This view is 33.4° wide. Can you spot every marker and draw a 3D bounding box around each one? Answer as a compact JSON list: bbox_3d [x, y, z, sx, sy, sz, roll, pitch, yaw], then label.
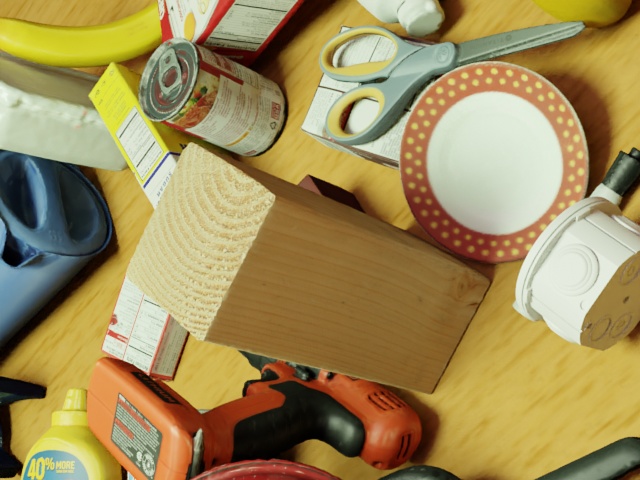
[{"bbox_3d":[0.159,-0.004,0.649,0.020,0.020,0.121,44,108,42],"label":"marker"}]

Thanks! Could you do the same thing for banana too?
[{"bbox_3d":[-0.204,-0.192,0.972,0.037,0.197,0.069,-143,37,-66],"label":"banana"}]

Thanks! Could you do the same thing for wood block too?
[{"bbox_3d":[-0.001,0.023,0.659,0.090,0.205,0.091,33,99,44],"label":"wood block"}]

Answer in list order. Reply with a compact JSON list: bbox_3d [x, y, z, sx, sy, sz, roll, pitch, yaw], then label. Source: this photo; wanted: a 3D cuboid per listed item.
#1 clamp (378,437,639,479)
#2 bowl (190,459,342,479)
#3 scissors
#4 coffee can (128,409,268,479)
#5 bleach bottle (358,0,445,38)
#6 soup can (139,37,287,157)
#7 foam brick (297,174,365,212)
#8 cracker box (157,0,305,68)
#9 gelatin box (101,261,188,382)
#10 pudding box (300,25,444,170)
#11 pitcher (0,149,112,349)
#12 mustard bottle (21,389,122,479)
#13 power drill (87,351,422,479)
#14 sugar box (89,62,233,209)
[{"bbox_3d":[0.092,0.174,0.617,0.210,0.036,0.164,12,82,28],"label":"clamp"},{"bbox_3d":[-0.030,0.204,0.578,0.162,0.162,0.055,-63,6,8],"label":"bowl"},{"bbox_3d":[0.075,-0.104,0.713,0.202,0.016,0.096,13,86,40],"label":"scissors"},{"bbox_3d":[-0.087,0.197,0.755,0.103,0.102,0.140,-15,67,39],"label":"coffee can"},{"bbox_3d":[0.047,-0.261,0.809,0.103,0.067,0.251,-39,55,34],"label":"bleach bottle"},{"bbox_3d":[-0.084,-0.112,0.853,0.069,0.102,0.068,-15,67,39],"label":"soup can"},{"bbox_3d":[-0.005,0.001,0.779,0.078,0.051,0.053,-49,48,21],"label":"foam brick"},{"bbox_3d":[-0.063,-0.244,0.851,0.214,0.072,0.164,-39,55,53],"label":"cracker box"},{"bbox_3d":[-0.142,0.067,0.900,0.073,0.030,0.089,17,89,43],"label":"gelatin box"},{"bbox_3d":[0.047,-0.102,0.773,0.114,0.039,0.090,23,91,42],"label":"pudding box"},{"bbox_3d":[-0.314,0.026,1.018,0.243,0.149,0.145,-43,67,28],"label":"pitcher"},{"bbox_3d":[-0.210,0.221,0.893,0.096,0.058,0.191,-10,69,33],"label":"mustard bottle"},{"bbox_3d":[-0.053,0.100,0.700,0.185,0.187,0.057,30,117,44],"label":"power drill"},{"bbox_3d":[-0.117,-0.071,0.878,0.048,0.093,0.176,-53,49,17],"label":"sugar box"}]
